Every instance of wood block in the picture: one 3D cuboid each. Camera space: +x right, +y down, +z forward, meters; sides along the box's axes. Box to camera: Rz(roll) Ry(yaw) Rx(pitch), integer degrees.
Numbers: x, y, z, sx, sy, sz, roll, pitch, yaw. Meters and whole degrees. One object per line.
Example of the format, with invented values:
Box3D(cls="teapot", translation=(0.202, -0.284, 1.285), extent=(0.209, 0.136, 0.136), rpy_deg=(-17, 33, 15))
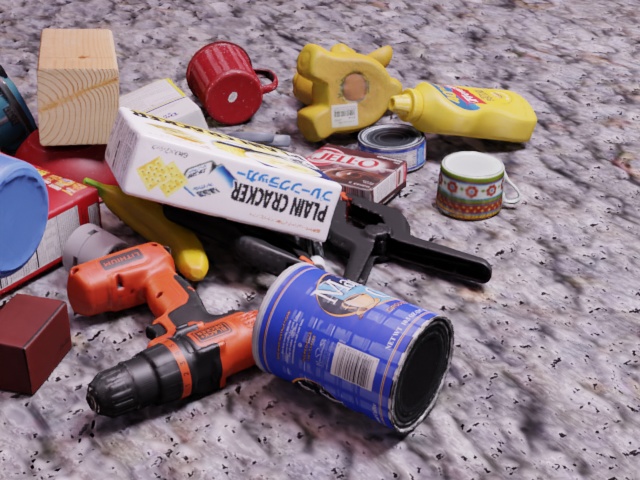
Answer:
Box3D(cls="wood block", translation=(-0.289, -0.187, 1.275), extent=(0.090, 0.090, 0.206), rpy_deg=(-2, 23, -12))

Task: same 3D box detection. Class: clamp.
Box3D(cls="clamp", translation=(-0.068, -0.001, 1.107), extent=(0.172, 0.039, 0.120), rpy_deg=(31, 22, 25))
Box3D(cls="clamp", translation=(0.071, 0.005, 1.109), extent=(0.164, 0.036, 0.210), rpy_deg=(-7, 30, -13))

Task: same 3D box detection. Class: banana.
Box3D(cls="banana", translation=(-0.170, -0.008, 1.116), extent=(0.198, 0.037, 0.069), rpy_deg=(34, 23, 32))

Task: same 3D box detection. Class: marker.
Box3D(cls="marker", translation=(-0.007, 0.001, 1.132), extent=(0.020, 0.020, 0.121), rpy_deg=(-2, 30, -4))

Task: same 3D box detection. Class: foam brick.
Box3D(cls="foam brick", translation=(-0.262, 0.092, 0.945), extent=(0.051, 0.053, 0.078), rpy_deg=(8, 30, 13))

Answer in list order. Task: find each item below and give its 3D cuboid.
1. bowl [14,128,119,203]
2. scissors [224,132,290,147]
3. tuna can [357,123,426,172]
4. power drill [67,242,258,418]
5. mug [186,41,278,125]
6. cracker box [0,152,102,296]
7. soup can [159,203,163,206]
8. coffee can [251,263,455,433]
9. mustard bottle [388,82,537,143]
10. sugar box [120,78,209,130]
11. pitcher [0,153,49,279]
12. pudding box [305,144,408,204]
Box3D(cls="bowl", translation=(-0.296, -0.099, 1.266), extent=(0.162, 0.055, 0.162), rpy_deg=(0, 30, 0))
Box3D(cls="scissors", translation=(-0.137, -0.123, 1.313), extent=(0.201, 0.016, 0.096), rpy_deg=(0, 0, -2))
Box3D(cls="tuna can", translation=(0.088, -0.113, 1.315), extent=(0.086, 0.034, 0.086), rpy_deg=(-2, 28, 1))
Box3D(cls="power drill", translation=(-0.155, 0.079, 0.965), extent=(0.184, 0.057, 0.188), rpy_deg=(-17, 37, -33))
Box3D(cls="mug", translation=(-0.112, -0.207, 1.420), extent=(0.117, 0.093, 0.081), rpy_deg=(-7, 36, -18))
Box3D(cls="cracker box", translation=(-0.357, -0.006, 1.094), extent=(0.164, 0.072, 0.213), rpy_deg=(20, 37, 31))
Box3D(cls="soup can", translation=(-0.161, -0.074, 1.211), extent=(0.102, 0.068, 0.068), rpy_deg=(-9, 32, -16))
Box3D(cls="coffee can", translation=(0.028, 0.089, 0.901), extent=(0.140, 0.103, 0.102), rpy_deg=(20, 36, 29))
Box3D(cls="mustard bottle", translation=(0.169, -0.161, 1.326), extent=(0.191, 0.058, 0.096), rpy_deg=(1, 31, -29))
Box3D(cls="sugar box", translation=(-0.203, -0.148, 1.320), extent=(0.093, 0.048, 0.176), rpy_deg=(-25, 29, -9))
Box3D(cls="pitcher", translation=(-0.378, -0.035, 0.967), extent=(0.243, 0.149, 0.144), rpy_deg=(15, 20, 20))
Box3D(cls="pudding box", translation=(0.032, -0.072, 1.236), extent=(0.114, 0.039, 0.089), rpy_deg=(17, 34, 27))
